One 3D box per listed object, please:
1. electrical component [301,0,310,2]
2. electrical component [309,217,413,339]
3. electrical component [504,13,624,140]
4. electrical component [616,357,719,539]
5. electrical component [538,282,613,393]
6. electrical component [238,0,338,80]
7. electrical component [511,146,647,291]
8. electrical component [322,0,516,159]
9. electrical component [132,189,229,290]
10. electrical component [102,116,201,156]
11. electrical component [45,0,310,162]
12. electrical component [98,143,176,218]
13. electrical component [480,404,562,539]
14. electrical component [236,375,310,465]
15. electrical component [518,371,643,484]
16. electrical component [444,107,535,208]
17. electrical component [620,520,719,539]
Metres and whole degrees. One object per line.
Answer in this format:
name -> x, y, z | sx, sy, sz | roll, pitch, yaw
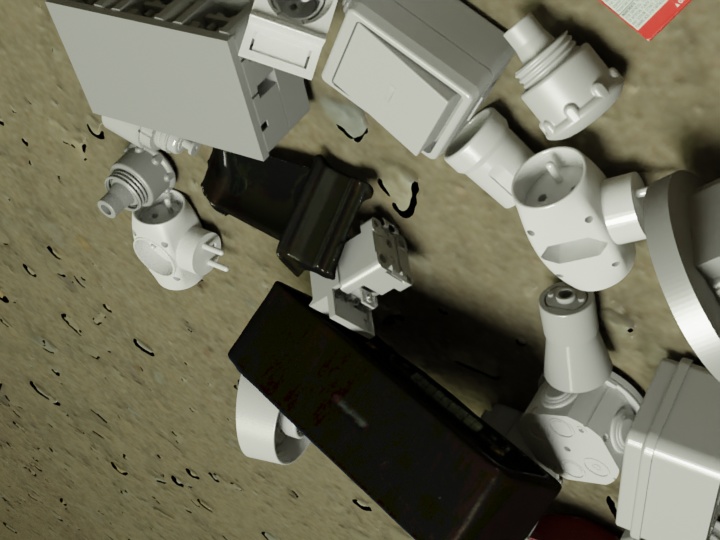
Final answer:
electrical component -> -0.005, -0.169, 0.507 | 0.062, 0.096, 0.061 | -8, 126, 49
electrical component -> 0.000, 0.000, 0.734 | 0.064, 0.081, 0.042 | -31, 139, 29
electrical component -> 0.098, -0.100, 0.541 | 0.062, 0.048, 0.048 | 50, 147, -4
electrical component -> 0.203, 0.118, 0.675 | 0.057, 0.078, 0.113 | 19, 143, 24
electrical component -> 0.134, 0.040, 0.681 | 0.044, 0.044, 0.065 | 13, 135, 35
electrical component -> -0.035, -0.146, 0.588 | 0.042, 0.081, 0.064 | 18, 177, -7
electrical component -> 0.134, -0.031, 0.586 | 0.079, 0.043, 0.077 | -13, 137, 29
electrical component -> 0.024, -0.115, 0.579 | 0.096, 0.061, 0.061 | 37, 148, 3
electrical component -> -0.141, -0.019, 0.877 | 0.079, 0.044, 0.077 | 20, 143, 26
electrical component -> -0.151, -0.107, 0.782 | 0.078, 0.040, 0.040 | 30, 147, 13
electrical component -> -0.112, -0.138, 0.685 | 0.150, 0.061, 0.089 | 18, 142, 29
electrical component -> -0.178, -0.066, 0.839 | 0.048, 0.062, 0.048 | 26, 146, 19
electrical component -> 0.114, 0.158, 0.826 | 0.061, 0.061, 0.096 | 19, 143, 28
electrical component -> -0.073, 0.117, 0.934 | 0.064, 0.099, 0.099 | 15, 141, 23
electrical component -> 0.152, 0.103, 0.731 | 0.080, 0.051, 0.080 | 26, 146, 19
electrical component -> 0.078, -0.063, 0.612 | 0.046, 0.040, 0.040 | 41, 148, -13
electrical component -> 0.236, 0.208, 0.773 | 0.078, 0.058, 0.057 | 40, 151, -3
